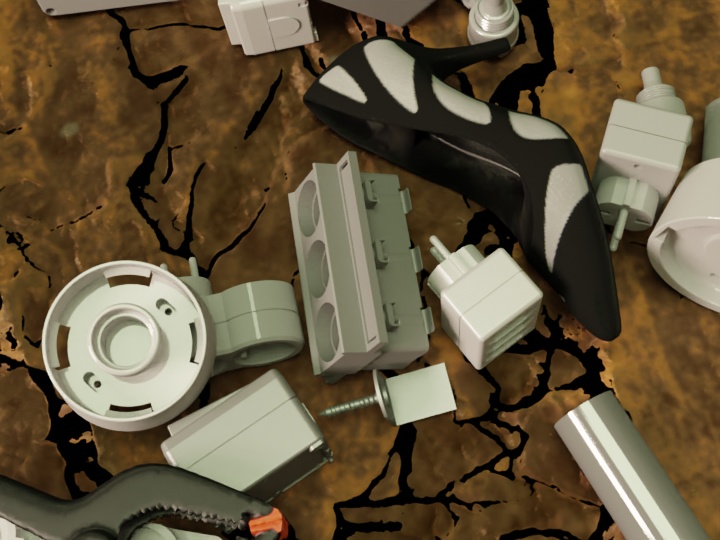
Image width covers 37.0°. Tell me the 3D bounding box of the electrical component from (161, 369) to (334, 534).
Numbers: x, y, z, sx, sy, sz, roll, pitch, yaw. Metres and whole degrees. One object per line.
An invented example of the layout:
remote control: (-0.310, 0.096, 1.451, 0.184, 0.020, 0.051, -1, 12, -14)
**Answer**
electrical component: (-0.072, 0.108, 0.633, 0.096, 0.061, 0.061, -34, 71, -8)

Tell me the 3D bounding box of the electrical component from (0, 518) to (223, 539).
electrical component: (-0.173, 0.192, 0.611, 0.186, 0.060, 0.105, 7, 70, 7)

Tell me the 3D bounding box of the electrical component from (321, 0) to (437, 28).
electrical component: (0.005, -0.220, 0.720, 0.113, 0.057, 0.078, 8, 62, -40)

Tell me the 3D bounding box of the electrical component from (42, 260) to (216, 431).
electrical component: (-0.133, 0.042, 0.617, 0.099, 0.064, 0.099, 1, 79, -5)

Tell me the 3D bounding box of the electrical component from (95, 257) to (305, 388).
electrical component: (-0.109, 0.027, 0.671, 0.138, 0.052, 0.073, -13, 69, 0)

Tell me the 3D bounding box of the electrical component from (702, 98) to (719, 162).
electrical component: (0.242, -0.081, 0.687, 0.043, 0.043, 0.081, 10, 60, 8)

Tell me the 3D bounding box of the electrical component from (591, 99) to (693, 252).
electrical component: (0.166, -0.049, 0.662, 0.047, 0.083, 0.075, 16, 72, 10)

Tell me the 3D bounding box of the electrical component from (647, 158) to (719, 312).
electrical component: (0.232, -0.023, 0.637, 0.108, 0.108, 0.060, 22, 67, 12)

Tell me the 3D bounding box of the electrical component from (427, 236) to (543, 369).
electrical component: (0.067, 0.011, 0.656, 0.047, 0.065, 0.076, -36, 71, -9)

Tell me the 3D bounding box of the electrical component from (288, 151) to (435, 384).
electrical component: (0.000, 0.000, 0.663, 0.063, 0.079, 0.121, 1, 67, -26)

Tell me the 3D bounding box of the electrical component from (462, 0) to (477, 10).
electrical component: (0.098, -0.208, 0.753, 0.061, 0.035, 0.035, -31, 70, -9)

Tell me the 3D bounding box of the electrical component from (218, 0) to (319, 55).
electrical component: (-0.070, -0.207, 0.751, 0.061, 0.061, 0.096, -12, 69, 0)

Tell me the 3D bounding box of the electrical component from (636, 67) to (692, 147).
electrical component: (0.196, -0.105, 0.706, 0.035, 0.035, 0.061, -5, 67, 3)

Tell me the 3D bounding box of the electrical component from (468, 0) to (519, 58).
electrical component: (0.090, -0.170, 0.724, 0.035, 0.061, 0.035, -2, 70, 4)

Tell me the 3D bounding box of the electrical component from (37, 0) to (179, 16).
electrical component: (-0.182, -0.229, 0.760, 0.113, 0.078, 0.057, -6, 66, 2)
